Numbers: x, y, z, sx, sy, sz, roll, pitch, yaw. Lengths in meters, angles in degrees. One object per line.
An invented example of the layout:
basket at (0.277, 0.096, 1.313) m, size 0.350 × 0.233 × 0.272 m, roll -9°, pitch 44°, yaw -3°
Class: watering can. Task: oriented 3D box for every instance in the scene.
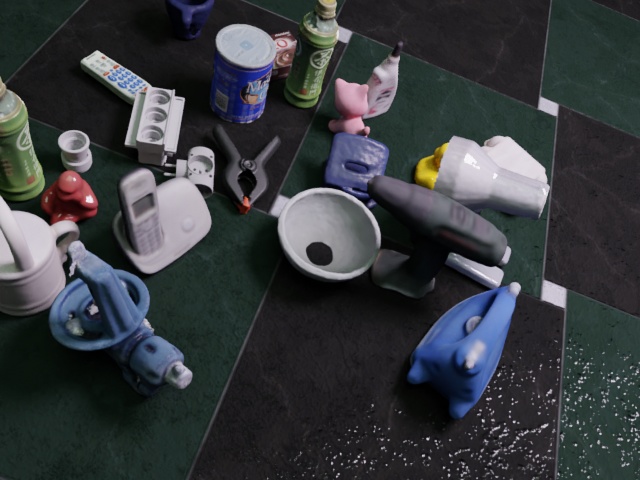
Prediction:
watering can at (-0.392, 0.018, 0.717) m, size 0.101 × 0.194 × 0.173 m, roll 32°, pitch 56°, yaw 6°

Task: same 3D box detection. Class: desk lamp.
desk lamp at (0.260, -0.049, 0.938) m, size 0.203 × 0.213 × 0.118 m, roll 29°, pitch 55°, yaw 3°

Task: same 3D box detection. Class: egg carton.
egg carton at (0.362, -0.131, 1.107) m, size 0.107 × 0.069 × 0.150 m, roll -36°, pitch 74°, yaw -31°

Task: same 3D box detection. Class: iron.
iron at (0.244, 0.134, 0.863) m, size 0.118 × 0.141 × 0.259 m, roll 38°, pitch 56°, yaw 9°

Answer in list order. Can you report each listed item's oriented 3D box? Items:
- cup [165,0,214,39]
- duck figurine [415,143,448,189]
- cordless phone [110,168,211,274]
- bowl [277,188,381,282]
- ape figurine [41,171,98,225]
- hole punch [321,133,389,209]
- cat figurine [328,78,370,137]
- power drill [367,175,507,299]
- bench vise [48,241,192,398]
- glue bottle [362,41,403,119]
cup at (-0.252, -0.424, 1.095) m, size 0.092 × 0.095 × 0.117 m, roll 4°, pitch 58°, yaw -14°
duck figurine at (0.225, -0.140, 1.062) m, size 0.077 × 0.086 × 0.105 m, roll 34°, pitch 56°, yaw 6°
cordless phone at (-0.224, -0.048, 0.813) m, size 0.094 × 0.185 × 0.148 m, roll 39°, pitch 57°, yaw 10°
bowl at (0.008, 0.003, 0.916) m, size 0.167 × 0.074 × 0.167 m, roll 8°, pitch 57°, yaw -12°
ape figurine at (-0.366, -0.066, 0.840) m, size 0.078 × 0.092 × 0.076 m, roll 18°, pitch 56°, yaw -5°
hole punch at (0.062, -0.120, 0.999) m, size 0.109 × 0.091 × 0.101 m, roll 13°, pitch 56°, yaw -8°
cat figurine at (0.062, -0.231, 1.052) m, size 0.067 × 0.117 × 0.127 m, roll -7°, pitch 61°, yaw -20°
power drill at (0.153, 0.003, 0.877) m, size 0.229 × 0.208 × 0.075 m, roll 18°, pitch 56°, yaw -5°
bench vise at (-0.236, 0.090, 0.702) m, size 0.207 × 0.219 × 0.121 m, roll 22°, pitch 55°, yaw -2°
glue bottle at (0.121, -0.304, 1.081) m, size 0.078 × 0.173 × 0.037 m, roll -28°, pitch 69°, yaw -29°
